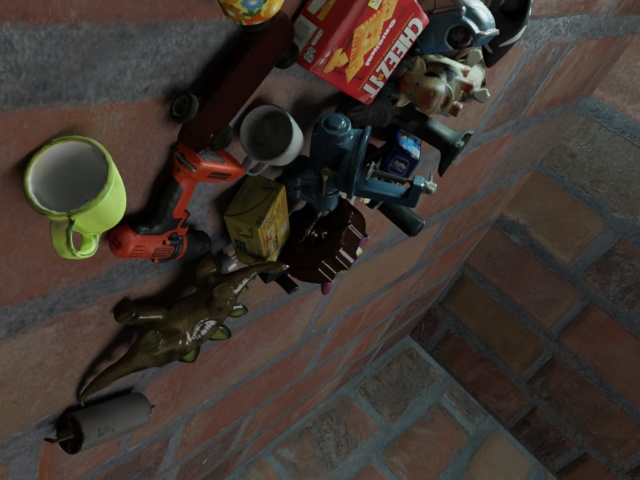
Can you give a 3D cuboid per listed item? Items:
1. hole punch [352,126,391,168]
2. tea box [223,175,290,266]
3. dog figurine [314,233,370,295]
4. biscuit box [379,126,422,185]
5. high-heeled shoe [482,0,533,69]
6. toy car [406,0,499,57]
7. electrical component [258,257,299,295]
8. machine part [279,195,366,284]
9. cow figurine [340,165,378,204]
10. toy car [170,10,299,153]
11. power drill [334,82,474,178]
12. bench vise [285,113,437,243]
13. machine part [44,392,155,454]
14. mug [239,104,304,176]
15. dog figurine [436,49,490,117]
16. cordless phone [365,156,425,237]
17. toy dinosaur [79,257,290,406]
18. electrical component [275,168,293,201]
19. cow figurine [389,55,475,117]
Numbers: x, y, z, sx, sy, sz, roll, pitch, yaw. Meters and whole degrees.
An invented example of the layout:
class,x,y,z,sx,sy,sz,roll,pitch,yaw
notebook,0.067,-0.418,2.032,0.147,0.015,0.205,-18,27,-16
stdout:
class,x,y,z,sx,sy,sz,roll,pitch,yaw
hole punch,0.050,-0.166,1.005,0.142,0.092,0.116,-37,-179,-30
tea box,-0.104,-0.025,0.929,0.169,0.068,0.098,89,25,-60
dog figurine,0.017,0.056,1.277,0.191,0.108,0.219,-49,172,-51
biscuit box,0.165,-0.181,1.085,0.062,0.059,0.203,-57,-176,29
high-heeled shoe,0.362,-0.445,1.030,0.145,0.086,0.248,-49,153,-57
toy car,0.208,-0.361,0.882,0.109,0.162,0.102,-30,119,-51
electrical component,-0.088,0.052,1.069,0.075,0.119,0.047,-25,151,-38
machine part,-0.002,-0.003,1.004,0.179,0.180,0.056,-47,132,2
cow figurine,0.061,-0.119,1.108,0.167,0.068,0.098,-21,142,-55
toy car,-0.107,-0.198,0.665,0.202,0.053,0.089,-50,152,4
power drill,0.154,-0.198,0.947,0.232,0.207,0.086,-41,158,-49
bench vise,0.065,-0.096,0.881,0.129,0.241,0.223,-70,173,-47
machine part,-0.419,0.355,1.053,0.079,0.079,0.243,-52,158,16
mug,-0.070,-0.140,0.807,0.109,0.081,0.107,-57,168,10
dog figurine,0.261,-0.322,1.109,0.190,0.172,0.121,-60,147,-70
cordless phone,0.181,-0.106,1.198,0.146,0.184,0.088,-48,154,5
toy dinosaur,-0.256,0.161,0.937,0.471,0.105,0.198,-29,155,2
electrical component,-0.064,-0.092,0.985,0.094,0.021,0.063,-56,158,22
cow figurine,0.191,-0.266,0.913,0.195,0.127,0.085,-69,-179,-57
